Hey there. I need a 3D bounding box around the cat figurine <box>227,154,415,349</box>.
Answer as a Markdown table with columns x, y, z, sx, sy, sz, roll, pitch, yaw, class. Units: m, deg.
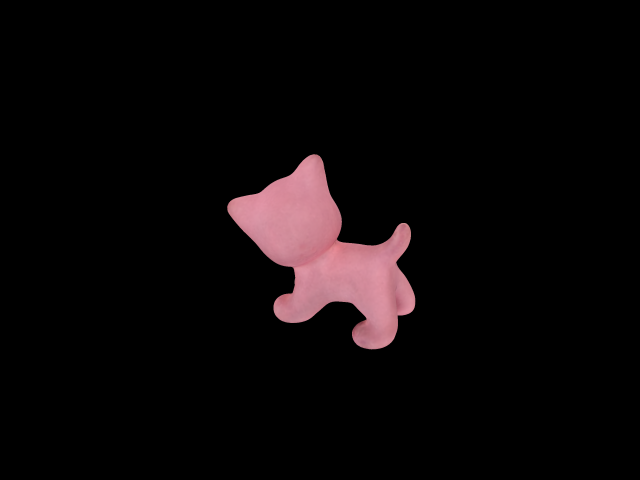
| x | y | z | sx | sy | sz | roll | pitch | yaw | class |
| --- | --- | --- | --- | --- | --- | --- | --- | --- | --- |
| 0.004 | 0.001 | 0.400 | 0.127 | 0.118 | 0.067 | 12 | 33 | 20 | cat figurine |
